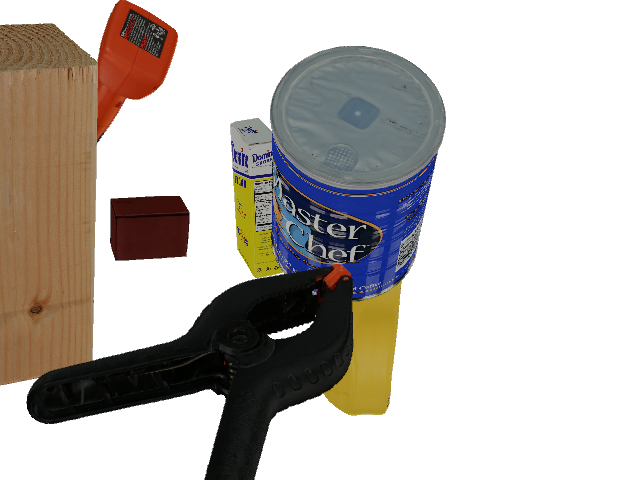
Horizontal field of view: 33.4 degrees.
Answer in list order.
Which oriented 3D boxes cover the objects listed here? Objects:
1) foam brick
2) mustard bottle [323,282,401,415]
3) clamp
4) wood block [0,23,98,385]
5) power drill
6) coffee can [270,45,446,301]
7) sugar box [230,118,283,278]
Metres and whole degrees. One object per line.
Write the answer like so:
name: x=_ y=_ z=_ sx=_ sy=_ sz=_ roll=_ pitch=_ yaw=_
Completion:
foam brick: x=-0.182 y=-0.014 z=1.132 sx=0.078 sy=0.051 sz=0.053 roll=-3 pitch=24 yaw=-16
mustard bottle: x=0.037 y=0.043 z=0.899 sx=0.058 sy=0.192 sz=0.096 roll=2 pitch=17 yaw=-12
clamp: x=-0.034 y=0.066 z=0.496 sx=0.171 sy=0.039 sz=0.120 roll=-29 pitch=51 yaw=-33
wood block: x=-0.196 y=-0.021 z=0.664 sx=0.090 sy=0.206 sz=0.090 roll=-9 pitch=30 yaw=-30
power drill: x=-0.189 y=-0.087 z=0.856 sx=0.057 sy=0.188 sz=0.184 roll=29 pitch=33 yaw=-21
coffee can: x=0.019 y=-0.038 z=0.678 sx=0.103 sy=0.103 sz=0.140 roll=0 pitch=-31 yaw=-2
sugar box: x=-0.078 y=-0.053 z=1.314 sx=0.048 sy=0.176 sz=0.093 roll=-11 pitch=26 yaw=-16
